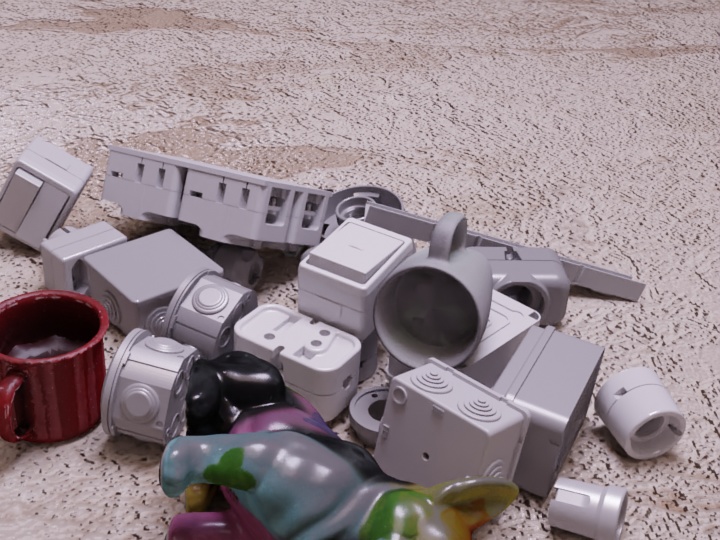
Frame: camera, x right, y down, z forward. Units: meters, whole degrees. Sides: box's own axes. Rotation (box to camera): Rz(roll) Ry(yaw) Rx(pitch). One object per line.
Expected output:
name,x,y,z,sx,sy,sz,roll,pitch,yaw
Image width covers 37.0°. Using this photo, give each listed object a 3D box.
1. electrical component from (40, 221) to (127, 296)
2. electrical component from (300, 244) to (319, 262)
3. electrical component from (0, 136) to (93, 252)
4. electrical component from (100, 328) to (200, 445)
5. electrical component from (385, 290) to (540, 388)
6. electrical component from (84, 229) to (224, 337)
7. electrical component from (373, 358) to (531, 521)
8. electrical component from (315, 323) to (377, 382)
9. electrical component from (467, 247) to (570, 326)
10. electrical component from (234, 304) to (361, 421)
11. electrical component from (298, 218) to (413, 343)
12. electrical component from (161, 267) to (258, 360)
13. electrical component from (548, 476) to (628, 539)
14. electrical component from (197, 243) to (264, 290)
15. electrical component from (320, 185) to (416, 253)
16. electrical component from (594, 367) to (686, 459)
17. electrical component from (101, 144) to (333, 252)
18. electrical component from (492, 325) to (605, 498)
electrical component,-0.257,-0.015,0.968,0.066,0.047,0.077,-24,41,-37
electrical component,-0.006,0.013,0.943,0.095,0.053,0.059,27,39,33
electrical component,-0.303,-0.064,1.006,0.062,0.096,0.061,31,30,-12
electrical component,-0.153,0.086,0.786,0.051,0.080,0.080,14,33,7
electrical component,0.083,0.066,0.863,0.078,0.057,0.113,28,40,34
electrical component,-0.177,0.015,0.927,0.100,0.048,0.100,-22,40,-35
electrical component,0.058,0.121,0.735,0.100,0.099,0.048,28,26,33
electrical component,-0.012,0.057,0.876,0.055,0.047,0.055,3,32,-2
electrical component,0.134,0.017,0.950,0.095,0.053,0.059,1,32,-5
electrical component,-0.050,0.074,0.833,0.095,0.059,0.054,21,35,25
electrical component,0.000,0.000,0.857,0.062,0.061,0.096,21,40,22
electrical component,-0.120,0.042,0.861,0.051,0.080,0.080,21,35,17
electrical component,0.155,0.163,0.732,0.046,0.040,0.040,11,32,23
electrical component,-0.122,-0.005,0.970,0.062,0.043,0.043,15,34,21
electrical component,0.002,-0.035,1.034,0.099,0.064,0.099,-6,39,5
electrical component,0.212,0.109,0.810,0.055,0.055,0.047,-6,37,-15
electrical component,-0.135,-0.065,0.997,0.186,0.060,0.105,15,6,31
electrical component,0.132,0.101,0.792,0.057,0.078,0.113,19,35,18
